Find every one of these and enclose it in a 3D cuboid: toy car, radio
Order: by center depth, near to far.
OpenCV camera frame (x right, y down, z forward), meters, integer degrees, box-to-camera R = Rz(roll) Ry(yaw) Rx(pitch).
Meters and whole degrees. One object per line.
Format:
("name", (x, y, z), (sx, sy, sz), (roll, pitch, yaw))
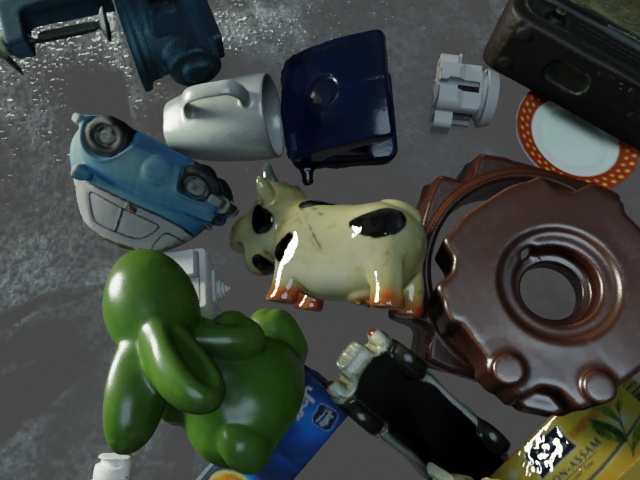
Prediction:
("toy car", (0.088, 0.155, 0.458), (0.201, 0.056, 0.073), (43, 81, -18))
("toy car", (-0.163, -0.040, 0.497), (0.162, 0.109, 0.103), (29, 87, 0))
("radio", (0.287, -0.186, 0.529), (0.230, 0.073, 0.131), (32, 67, 6))

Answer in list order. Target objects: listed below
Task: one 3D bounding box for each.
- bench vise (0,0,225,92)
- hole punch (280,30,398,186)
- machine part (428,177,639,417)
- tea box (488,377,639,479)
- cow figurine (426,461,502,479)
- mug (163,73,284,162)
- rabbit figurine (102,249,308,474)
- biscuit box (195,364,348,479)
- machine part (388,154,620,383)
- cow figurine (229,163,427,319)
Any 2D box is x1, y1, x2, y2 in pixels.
("bench vise", (-0.204, -0.233, 0.522), (0.241, 0.129, 0.223), (-19, 81, -10))
("hole punch", (0.018, -0.132, 0.523), (0.116, 0.092, 0.142), (-5, 83, 2))
("machine part", (0.174, 0.038, 0.406), (0.179, 0.056, 0.179), (-2, 68, 6))
("tea box", (0.214, 0.190, 0.432), (0.098, 0.068, 0.169), (32, 104, -37))
("cow figurine", (0.080, 0.229, 0.411), (0.167, 0.098, 0.068), (-44, 104, 7))
("mug", (-0.097, -0.114, 0.512), (0.107, 0.109, 0.080), (-8, 83, 11))
("rabbit figurine", (-0.104, 0.090, 0.402), (0.121, 0.159, 0.170), (-35, 107, 15))
("biscuit box", (-0.061, 0.202, 0.473), (0.059, 0.063, 0.202), (42, 82, 5))
("machine part", (0.177, 0.035, 0.494), (0.201, 0.087, 0.201), (17, 82, 2))
("cow figurine", (-0.001, -0.001, 0.472), (0.195, 0.085, 0.127), (1, 72, 34))
